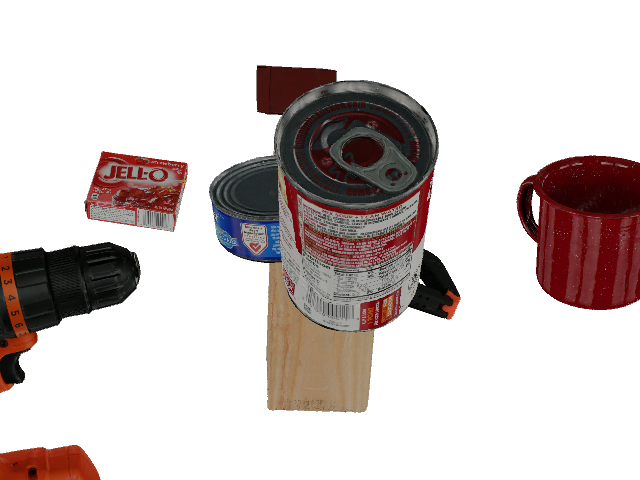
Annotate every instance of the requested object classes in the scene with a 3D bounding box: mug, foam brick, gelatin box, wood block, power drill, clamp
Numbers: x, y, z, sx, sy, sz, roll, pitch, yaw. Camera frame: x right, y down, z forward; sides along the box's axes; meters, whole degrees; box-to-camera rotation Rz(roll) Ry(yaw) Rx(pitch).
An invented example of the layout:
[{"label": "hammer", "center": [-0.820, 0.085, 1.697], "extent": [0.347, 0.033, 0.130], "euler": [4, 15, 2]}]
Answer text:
[{"label": "mug", "center": [0.188, -0.008, 0.767], "extent": [0.093, 0.081, 0.117], "euler": [-27, 38, -35]}, {"label": "foam brick", "center": [-0.027, -0.162, 1.163], "extent": [0.078, 0.051, 0.053], "euler": [0, 11, -18]}, {"label": "gelatin box", "center": [-0.182, -0.050, 1.058], "extent": [0.089, 0.073, 0.030], "euler": [9, -43, -2]}, {"label": "wood block", "center": [0.001, 0.036, 0.913], "extent": [0.090, 0.206, 0.091], "euler": [2, 26, -3]}, {"label": "power drill", "center": [-0.196, 0.095, 0.689], "extent": [0.184, 0.188, 0.057], "euler": [-11, 26, -9]}, {"label": "clamp", "center": [0.069, 0.022, 1.236], "extent": [0.164, 0.036, 0.210], "euler": [-20, 50, -38]}]

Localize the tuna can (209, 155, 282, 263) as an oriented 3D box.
[{"label": "tuna can", "center": [-0.026, -0.021, 0.672], "extent": [0.086, 0.034, 0.086], "euler": [-4, 30, 2]}]

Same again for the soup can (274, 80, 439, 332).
[{"label": "soup can", "center": [0.015, -0.012, 0.477], "extent": [0.068, 0.068, 0.102], "euler": [0, -36, 0]}]
